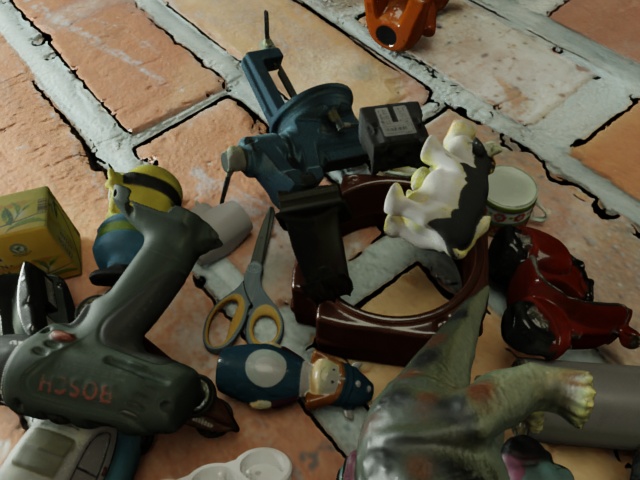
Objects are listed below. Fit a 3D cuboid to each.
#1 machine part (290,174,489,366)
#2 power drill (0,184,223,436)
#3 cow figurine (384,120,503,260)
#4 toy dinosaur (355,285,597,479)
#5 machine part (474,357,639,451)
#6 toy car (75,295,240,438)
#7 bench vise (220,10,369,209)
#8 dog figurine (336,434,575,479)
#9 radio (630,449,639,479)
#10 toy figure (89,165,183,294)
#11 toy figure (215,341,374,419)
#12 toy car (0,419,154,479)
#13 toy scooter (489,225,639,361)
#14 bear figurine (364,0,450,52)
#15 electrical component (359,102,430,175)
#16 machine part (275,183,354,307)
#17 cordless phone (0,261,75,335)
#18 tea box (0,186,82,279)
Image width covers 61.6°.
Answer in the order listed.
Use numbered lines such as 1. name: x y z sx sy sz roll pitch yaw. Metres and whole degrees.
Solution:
1. machine part: 0.076 0.026 0.585 0.202 0.087 0.201 8 55 7
2. power drill: -0.195 0.055 0.470 0.232 0.085 0.207 17 60 13
3. cow figurine: 0.140 -0.057 0.547 0.098 0.068 0.167 27 59 21
4. toy dinosaur: 0.086 0.156 0.341 0.192 0.131 0.405 1 25 -4
5. machine part: 0.266 0.152 0.491 0.243 0.079 0.079 4 55 5
6. toy car: -0.162 0.127 0.523 0.202 0.089 0.053 33 63 21
7. bench vise: -0.045 -0.159 0.691 0.224 0.128 0.240 -19 73 -20
8. dog figurine: 0.115 0.244 0.417 0.219 0.108 0.191 7 54 5
9. radio: 0.282 0.274 0.381 0.131 0.073 0.229 32 59 -2
10. toy figure: -0.213 -0.012 0.631 0.089 0.082 0.180 7 46 -15
11. toy figure: -0.023 0.138 0.530 0.155 0.058 0.064 6 87 5
12. toy car: -0.219 0.202 0.465 0.109 0.102 0.161 15 59 12
13. toy scooter: 0.248 0.057 0.549 0.135 0.075 0.184 13 36 1
14. bear figurine: 0.158 -0.396 0.861 0.120 0.131 0.196 30 67 18
15. electrical component: 0.084 -0.132 0.630 0.075 0.047 0.119 -5 50 -3
16. machine part: -0.001 -0.002 0.535 0.084 0.039 0.139 -4 52 -7
17. cordless phone: -0.349 0.119 0.557 0.184 0.088 0.147 -27 57 -2
18. tea box: -0.375 0.010 0.613 0.170 0.098 0.068 -15 54 -5
